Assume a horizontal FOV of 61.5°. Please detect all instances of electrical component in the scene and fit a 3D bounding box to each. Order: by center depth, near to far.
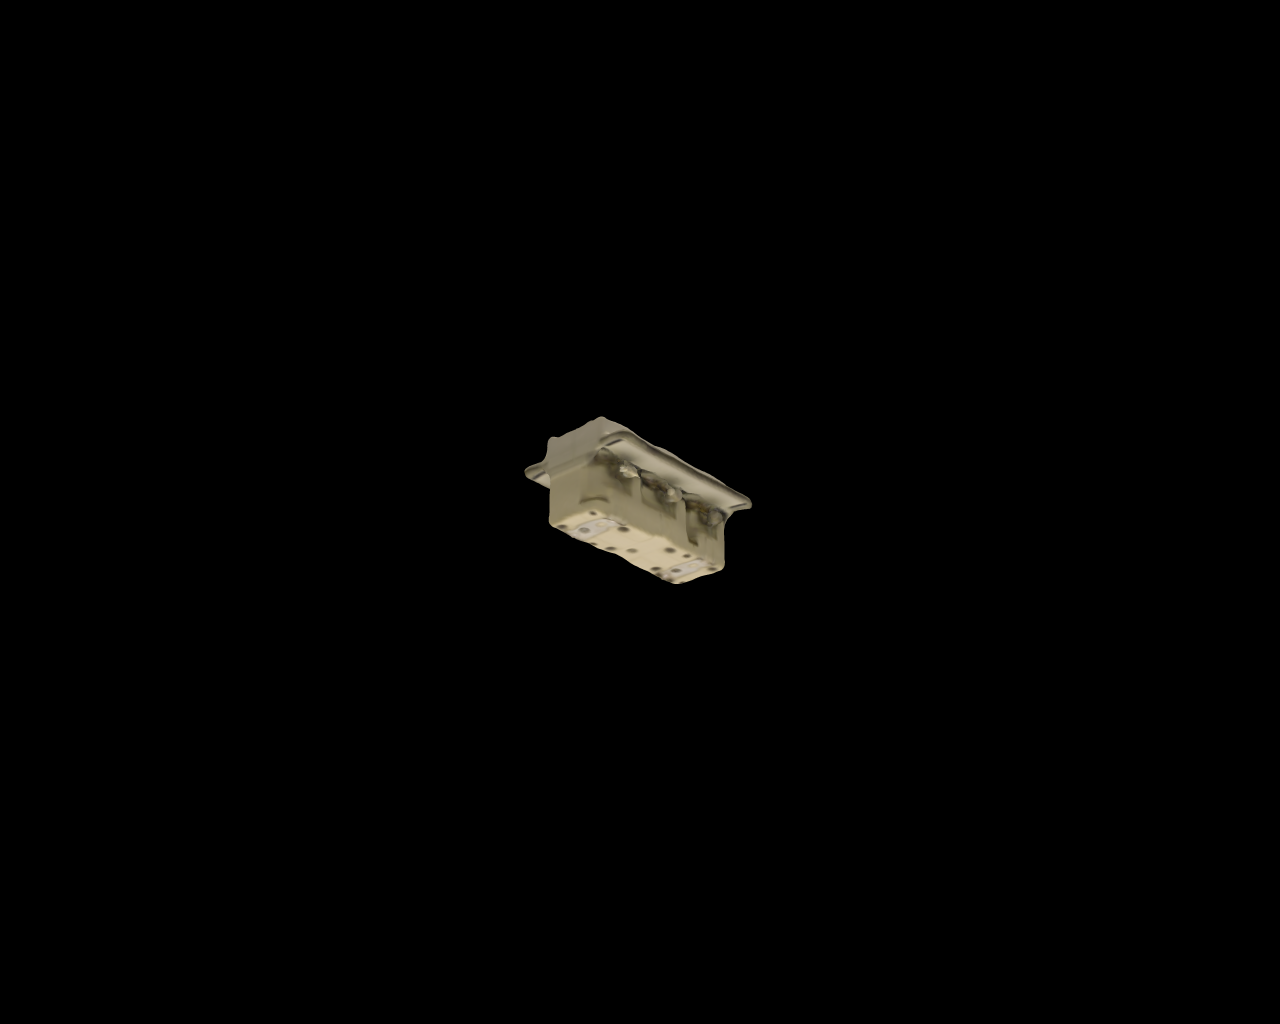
[{"bbox_3d":[0.001,-0.003,0.650,0.078,0.063,0.121,-21,-33,36],"label":"electrical component"}]
